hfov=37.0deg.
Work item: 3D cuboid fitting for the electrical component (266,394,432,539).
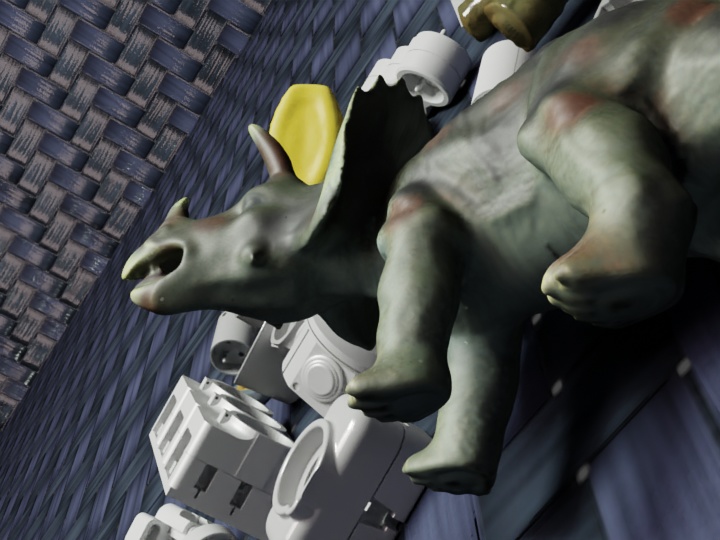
[{"bbox_3d":[-0.008,0.120,0.591,0.095,0.059,0.054,-60,16,0],"label":"electrical component"}]

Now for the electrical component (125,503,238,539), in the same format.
[{"bbox_3d":[-0.119,0.202,0.759,0.057,0.078,0.058,9,69,50],"label":"electrical component"}]

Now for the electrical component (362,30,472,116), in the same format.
[{"bbox_3d":[0.053,-0.175,0.928,0.073,0.052,0.138,-60,16,-15],"label":"electrical component"}]

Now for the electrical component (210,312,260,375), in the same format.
[{"bbox_3d":[-0.119,0.060,1.047,0.043,0.043,0.081,-51,19,29],"label":"electrical component"}]

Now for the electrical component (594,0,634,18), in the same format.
[{"bbox_3d":[0.162,-0.118,0.493,0.108,0.060,0.108,-52,18,25],"label":"electrical component"}]

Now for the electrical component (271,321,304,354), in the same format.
[{"bbox_3d":[0.000,0.000,0.767,0.150,0.062,0.089,-63,17,-10],"label":"electrical component"}]

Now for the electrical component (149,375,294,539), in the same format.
[{"bbox_3d":[-0.091,0.128,0.766,0.061,0.089,0.150,-61,16,-2],"label":"electrical component"}]

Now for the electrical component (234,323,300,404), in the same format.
[{"bbox_3d":[-0.059,0.054,0.845,0.099,0.064,0.099,-52,18,25],"label":"electrical component"}]

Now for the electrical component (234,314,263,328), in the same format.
[{"bbox_3d":[-0.072,0.028,0.941,0.058,0.057,0.078,-58,16,8],"label":"electrical component"}]

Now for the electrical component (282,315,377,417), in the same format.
[{"bbox_3d":[-0.004,0.054,0.656,0.051,0.080,0.080,-59,16,24],"label":"electrical component"}]

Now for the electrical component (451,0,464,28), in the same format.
[{"bbox_3d":[0.096,-0.235,0.874,0.042,0.063,0.081,-22,-2,-27],"label":"electrical component"}]

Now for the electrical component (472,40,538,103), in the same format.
[{"bbox_3d":[0.095,-0.108,0.704,0.043,0.043,0.081,-42,24,46],"label":"electrical component"}]
